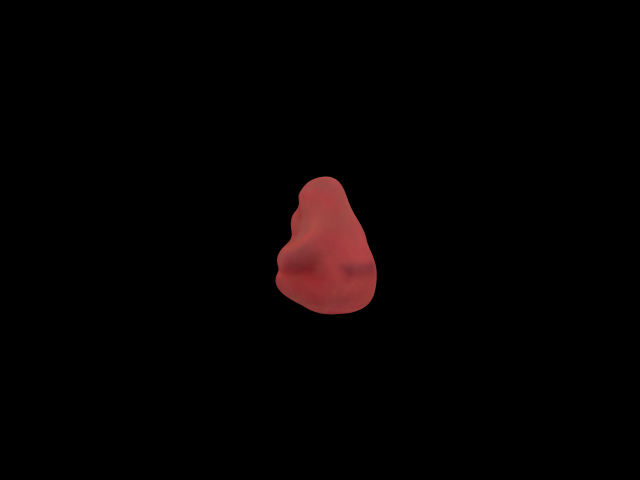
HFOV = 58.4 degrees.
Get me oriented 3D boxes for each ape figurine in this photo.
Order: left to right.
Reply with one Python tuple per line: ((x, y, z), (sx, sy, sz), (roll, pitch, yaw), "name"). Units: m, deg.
((0.004, 0.001, 0.400), (0.078, 0.092, 0.075), (-8, 14, -35), "ape figurine")
